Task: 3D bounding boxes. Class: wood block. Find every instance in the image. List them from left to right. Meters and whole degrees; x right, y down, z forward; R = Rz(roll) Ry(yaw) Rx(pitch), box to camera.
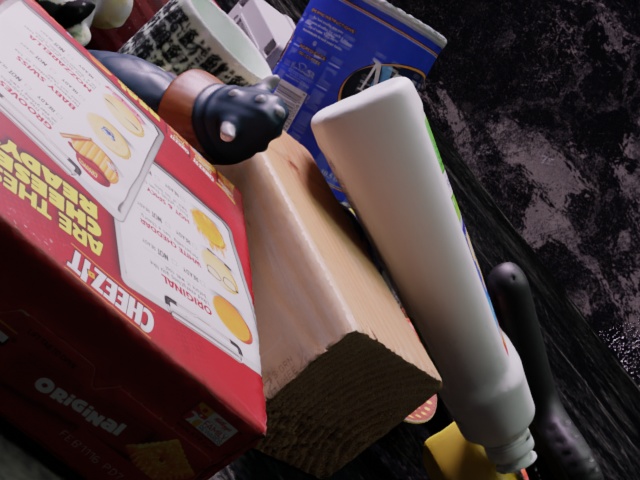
[{"bbox_3d":[-0.026,0.020,0.611,0.090,0.090,0.206,36,19,-45],"label":"wood block"}]

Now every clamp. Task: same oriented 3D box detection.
[{"bbox_3d":[0.149,0.121,0.718,0.164,0.036,0.210,88,-20,-64],"label":"clamp"}]

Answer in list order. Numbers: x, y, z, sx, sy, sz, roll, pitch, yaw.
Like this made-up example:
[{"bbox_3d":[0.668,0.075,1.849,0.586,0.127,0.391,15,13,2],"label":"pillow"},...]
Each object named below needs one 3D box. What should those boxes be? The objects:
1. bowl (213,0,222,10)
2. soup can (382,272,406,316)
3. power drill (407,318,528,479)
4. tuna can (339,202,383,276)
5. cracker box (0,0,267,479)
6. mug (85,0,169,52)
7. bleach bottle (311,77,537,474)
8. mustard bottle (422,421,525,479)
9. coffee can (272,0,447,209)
[{"bbox_3d":[-0.143,-0.215,0.966,0.162,0.055,0.162,47,13,-14],"label":"bowl"},{"bbox_3d":[0.058,0.038,0.895,0.068,0.068,0.102,54,14,17],"label":"soup can"},{"bbox_3d":[0.134,0.148,0.868,0.188,0.057,0.184,53,17,27],"label":"power drill"},{"bbox_3d":[-0.001,0.019,0.708,0.033,0.086,0.086,41,16,-40],"label":"tuna can"},{"bbox_3d":[-0.107,-0.008,0.457,0.164,0.072,0.214,44,15,-24],"label":"cracker box"},{"bbox_3d":[-0.128,-0.164,0.742,0.117,0.093,0.081,5,-41,44],"label":"mug"},{"bbox_3d":[0.073,0.026,0.663,0.102,0.068,0.251,-84,150,-80],"label":"bleach bottle"},{"bbox_3d":[0.135,0.210,0.683,0.096,0.058,0.192,51,7,-49],"label":"mustard bottle"},{"bbox_3d":[0.014,-0.108,0.779,0.103,0.140,0.103,29,9,-5],"label":"coffee can"}]
